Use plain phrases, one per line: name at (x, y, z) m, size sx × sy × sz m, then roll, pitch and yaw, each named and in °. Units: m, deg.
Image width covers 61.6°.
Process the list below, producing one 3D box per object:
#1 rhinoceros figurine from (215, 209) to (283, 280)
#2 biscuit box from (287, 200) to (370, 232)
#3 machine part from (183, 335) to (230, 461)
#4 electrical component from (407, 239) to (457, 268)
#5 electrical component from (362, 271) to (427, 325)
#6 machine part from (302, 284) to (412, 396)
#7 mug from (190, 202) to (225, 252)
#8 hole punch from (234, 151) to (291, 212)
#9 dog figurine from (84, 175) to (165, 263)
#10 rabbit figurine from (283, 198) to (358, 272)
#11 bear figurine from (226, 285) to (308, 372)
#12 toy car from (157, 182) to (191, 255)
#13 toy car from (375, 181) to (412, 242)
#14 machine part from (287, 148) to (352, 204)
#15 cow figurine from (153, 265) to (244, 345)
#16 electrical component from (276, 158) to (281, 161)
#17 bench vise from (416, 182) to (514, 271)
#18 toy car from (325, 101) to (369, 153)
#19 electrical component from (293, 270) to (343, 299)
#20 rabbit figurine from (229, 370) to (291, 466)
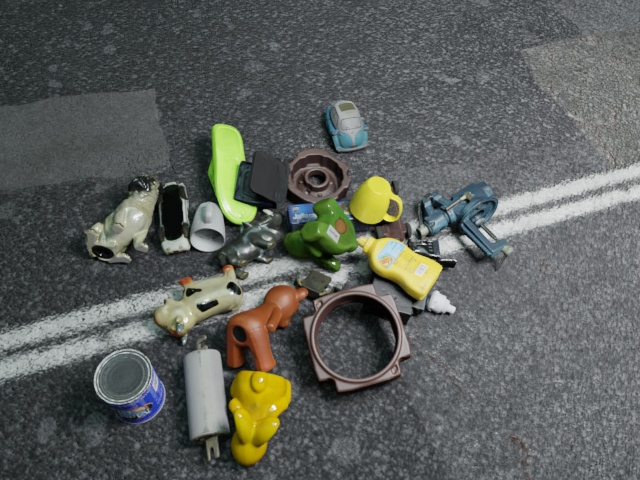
rhinoceros figurine at (-0.157, 0.006, 1.262) m, size 0.112 × 0.073 × 0.190 m, roll 35°, pitch 60°, yaw 24°
biscuit box at (0.020, -0.053, 1.317) m, size 0.203 × 0.062 × 0.059 m, roll -5°, pitch 57°, yaw -9°
machine part at (-0.224, 0.305, 1.053) m, size 0.079 × 0.079 × 0.243 m, roll -9°, pitch 58°, yaw -11°
electrical component at (0.261, 0.037, 1.272) m, size 0.119 × 0.074 × 0.048 m, roll 1°, pitch 58°, yaw 0°
electrical component at (0.173, 0.123, 1.219) m, size 0.134 × 0.058 × 0.115 m, roll 13°, pitch 59°, yaw 4°
machine part at (0.074, 0.203, 1.108) m, size 0.201 × 0.087 × 0.201 m, roll -16°, pitch 71°, yaw 0°
mug at (-0.265, -0.045, 1.266) m, size 0.081 × 0.109 × 0.107 m, roll -2°, pitch 45°, yaw -7°
hole punch at (-0.141, -0.138, 1.296) m, size 0.115 × 0.092 × 0.142 m, roll 23°, pitch 62°, yaw -37°
dog figurine at (-0.454, -0.054, 1.249) m, size 0.172 × 0.121 × 0.191 m, roll -13°, pitch 46°, yaw 17°
rabbit figurine at (-0.003, -0.004, 1.244) m, size 0.159 × 0.170 × 0.121 m, roll 37°, pitch 53°, yaw -31°
bear figurine at (-0.109, 0.176, 1.140) m, size 0.120 × 0.131 × 0.196 m, roll 0°, pitch 15°, yaw 32°
toy car at (-0.352, -0.057, 1.292) m, size 0.073 × 0.056 × 0.202 m, roll -12°, pitch 57°, yaw -4°
toy car at (0.170, -0.079, 1.355) m, size 0.089 × 0.053 × 0.202 m, roll -6°, pitch 59°, yaw -5°
machine part at (-0.009, -0.151, 1.383) m, size 0.179 × 0.056 × 0.179 m, roll 2°, pitch 58°, yaw -4°
cow figurine at (-0.260, 0.142, 1.156) m, size 0.195 × 0.085 × 0.127 m, roll -17°, pitch 54°, yaw -16°
electrical component at (-0.111, -0.180, 1.387) m, size 0.021 × 0.063 × 0.094 m, roll 4°, pitch 56°, yaw -2°
bench vise at (0.361, -0.037, 1.304) m, size 0.224 × 0.128 × 0.241 m, roll -25°, pitch 56°, yaw -20°
toy car at (0.074, -0.326, 1.478) m, size 0.109 × 0.102 × 0.162 m, roll -9°, pitch 60°, yaw -12°
electrical component at (-0.008, 0.100, 1.212) m, size 0.102 × 0.045 × 0.078 m, roll 27°, pitch 46°, yaw 21°
rabbit figurine at (-0.117, 0.338, 1.013) m, size 0.122 × 0.162 × 0.173 m, roll 16°, pitch 74°, yaw -8°
